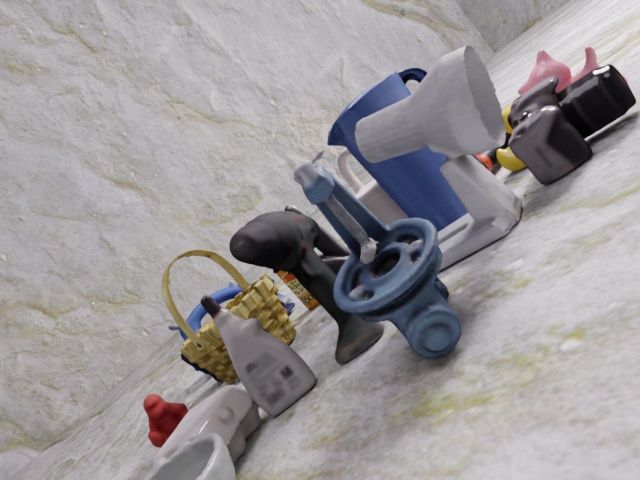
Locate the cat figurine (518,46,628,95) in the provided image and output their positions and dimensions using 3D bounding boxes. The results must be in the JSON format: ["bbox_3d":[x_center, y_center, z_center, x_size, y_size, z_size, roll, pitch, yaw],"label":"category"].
[{"bbox_3d":[0.372,-0.243,0.869,0.067,0.118,0.127,-44,8,-30],"label":"cat figurine"}]

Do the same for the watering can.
[{"bbox_3d":[0.107,-0.087,0.996,0.100,0.194,0.173,-34,9,42],"label":"watering can"}]

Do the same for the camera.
[{"bbox_3d":[0.315,-0.162,0.728,0.136,0.101,0.143,-35,8,37],"label":"camera"}]

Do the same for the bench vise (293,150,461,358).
[{"bbox_3d":[0.044,0.011,0.592,0.121,0.220,0.207,-42,7,-9],"label":"bench vise"}]

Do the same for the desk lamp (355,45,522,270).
[{"bbox_3d":[0.155,-0.096,0.701,0.203,0.213,0.118,-35,8,35],"label":"desk lamp"}]

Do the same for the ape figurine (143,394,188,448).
[{"bbox_3d":[-0.263,0.300,0.966,0.078,0.092,0.076,-42,7,-12],"label":"ape figurine"}]

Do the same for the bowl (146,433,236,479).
[{"bbox_3d":[-0.134,0.267,0.532,0.167,0.075,0.167,-40,7,6],"label":"bowl"}]

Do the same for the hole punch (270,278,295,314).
[{"bbox_3d":[-0.126,0.149,1.199,0.101,0.091,0.109,-34,9,44],"label":"hole punch"}]

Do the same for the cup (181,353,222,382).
[{"bbox_3d":[-0.217,0.235,1.125,0.117,0.095,0.092,-35,8,36],"label":"cup"}]

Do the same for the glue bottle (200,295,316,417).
[{"bbox_3d":[-0.087,0.135,0.713,0.078,0.173,0.037,-40,7,7],"label":"glue bottle"}]

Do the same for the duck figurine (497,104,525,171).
[{"bbox_3d":[0.304,-0.163,0.863,0.104,0.086,0.077,-39,7,11],"label":"duck figurine"}]

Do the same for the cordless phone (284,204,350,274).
[{"bbox_3d":[0.009,0.004,0.988,0.094,0.185,0.147,-41,7,-5],"label":"cordless phone"}]

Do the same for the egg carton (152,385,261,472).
[{"bbox_3d":[-0.136,0.247,0.701,0.107,0.069,0.150,-37,7,26],"label":"egg carton"}]

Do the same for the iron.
[{"bbox_3d":[-0.205,0.170,1.285,0.258,0.141,0.118,-42,7,-12],"label":"iron"}]

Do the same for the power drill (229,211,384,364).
[{"bbox_3d":[-0.012,0.047,0.717,0.075,0.208,0.229,-39,7,13],"label":"power drill"}]
